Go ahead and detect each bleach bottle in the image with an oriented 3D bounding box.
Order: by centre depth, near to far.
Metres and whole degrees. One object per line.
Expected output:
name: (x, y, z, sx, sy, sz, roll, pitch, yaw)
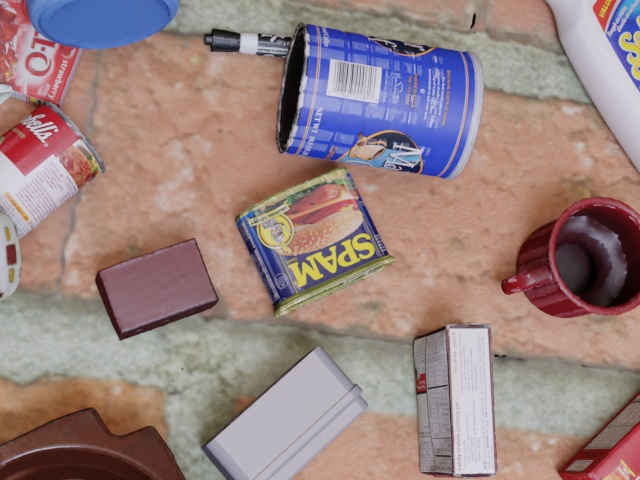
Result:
bleach bottle: (0.255, -0.161, 0.912, 0.102, 0.068, 0.251, -35, 86, -18)

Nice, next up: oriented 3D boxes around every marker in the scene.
marker: (-0.034, -0.158, 0.870, 0.121, 0.020, 0.020, 3, 79, -12)

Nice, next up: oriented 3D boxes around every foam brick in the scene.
foam brick: (-0.122, 0.038, 0.797, 0.078, 0.053, 0.051, -19, 85, -15)

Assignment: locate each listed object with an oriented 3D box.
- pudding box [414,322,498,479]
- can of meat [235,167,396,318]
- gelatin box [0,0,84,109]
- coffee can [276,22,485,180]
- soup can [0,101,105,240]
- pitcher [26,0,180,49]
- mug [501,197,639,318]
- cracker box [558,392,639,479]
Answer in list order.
pudding box: (0.102, 0.123, 0.811, 0.039, 0.090, 0.113, -1, 80, -11)
can of meat: (-0.005, 0.001, 0.828, 0.102, 0.057, 0.084, -23, 83, -16)
gelatin box: (-0.221, -0.152, 0.822, 0.073, 0.030, 0.089, 20, 77, -8)
coffee can: (0.044, -0.107, 0.834, 0.140, 0.103, 0.103, 8, 78, -11)
soup can: (-0.219, -0.044, 0.783, 0.102, 0.069, 0.068, -42, 91, -16)
pitcher: (-0.168, -0.270, 0.797, 0.149, 0.145, 0.243, -10, 77, -7)
mug: (0.199, 0.023, 0.854, 0.117, 0.082, 0.093, -19, 84, -15)
cracker box: (0.322, 0.182, 0.858, 0.213, 0.072, 0.164, -39, 90, -17)
